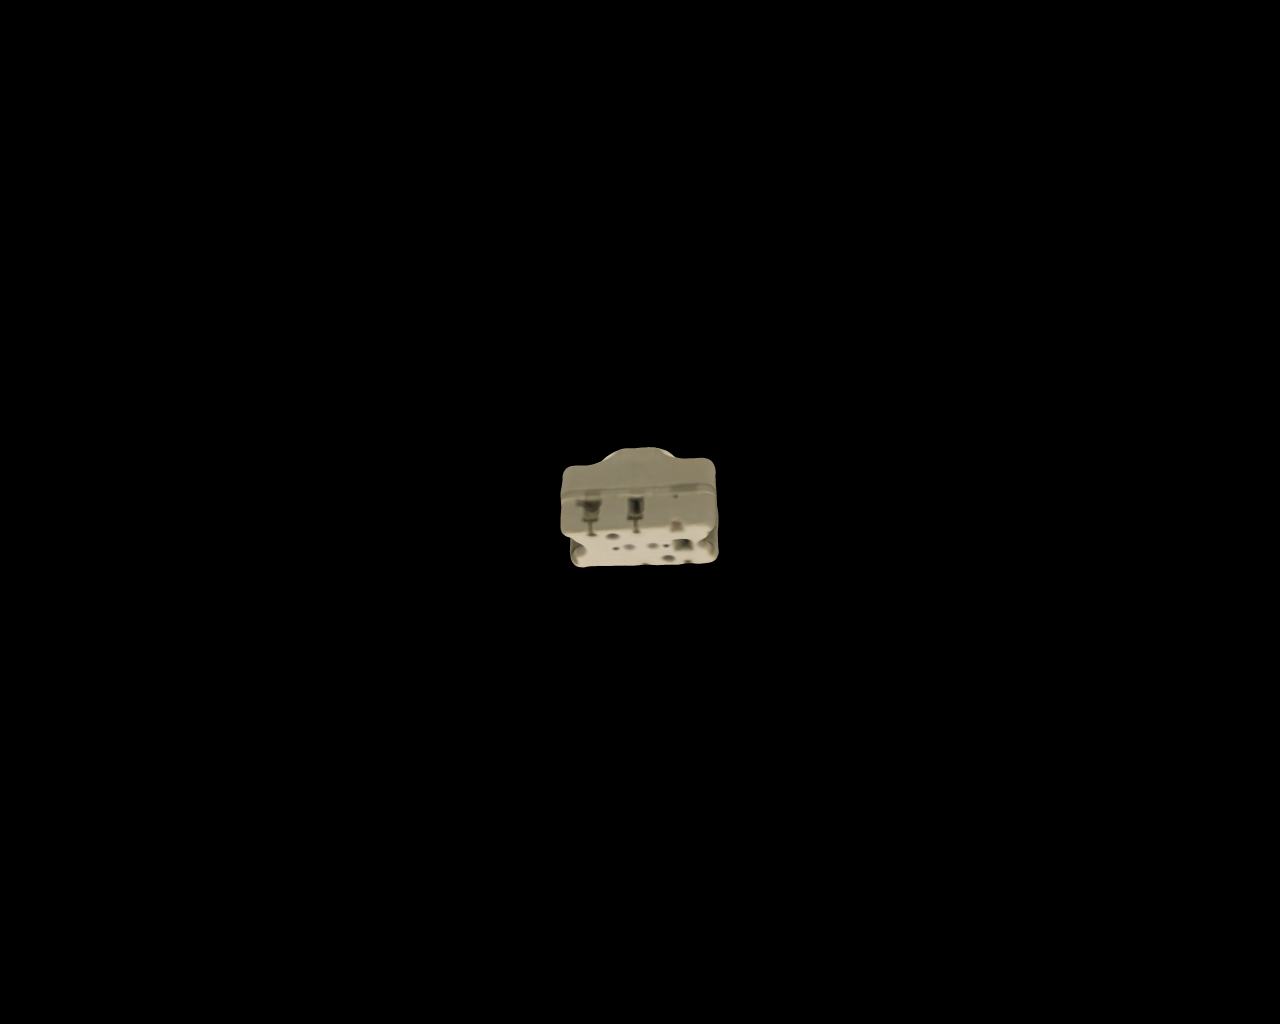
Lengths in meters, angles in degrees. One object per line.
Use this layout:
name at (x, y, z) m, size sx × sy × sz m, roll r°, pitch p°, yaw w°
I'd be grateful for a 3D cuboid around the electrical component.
electrical component at (0.001, -0.003, 0.650) m, size 0.089 × 0.056 × 0.050 m, roll -3°, pitch -32°, yaw 5°
